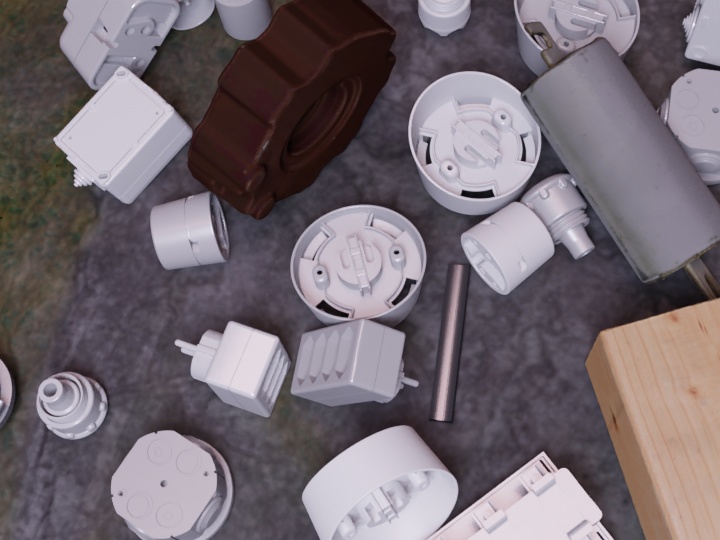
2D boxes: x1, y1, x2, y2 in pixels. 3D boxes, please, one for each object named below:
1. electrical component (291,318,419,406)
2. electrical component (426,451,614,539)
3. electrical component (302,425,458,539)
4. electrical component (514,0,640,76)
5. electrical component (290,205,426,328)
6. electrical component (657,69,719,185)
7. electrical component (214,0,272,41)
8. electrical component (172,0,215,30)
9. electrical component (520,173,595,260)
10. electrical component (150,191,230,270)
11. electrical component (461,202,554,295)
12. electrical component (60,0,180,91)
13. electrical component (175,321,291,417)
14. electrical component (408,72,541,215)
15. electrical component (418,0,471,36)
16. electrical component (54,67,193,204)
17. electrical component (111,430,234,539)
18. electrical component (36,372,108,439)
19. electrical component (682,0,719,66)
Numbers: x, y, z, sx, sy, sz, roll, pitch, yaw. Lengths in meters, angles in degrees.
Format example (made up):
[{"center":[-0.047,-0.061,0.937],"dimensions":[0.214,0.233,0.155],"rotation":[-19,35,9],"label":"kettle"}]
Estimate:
[{"center":[0.006,0.072,0.767],"dimensions":[0.076,0.083,0.047],"rotation":[21,69,-28],"label":"electrical component"},{"center":[0.101,0.187,0.718],"dimensions":[0.121,0.063,0.078],"rotation":[-35,71,-8],"label":"electrical component"},{"center":[0.013,0.153,0.723],"dimensions":[0.099,0.099,0.064],"rotation":[-32,65,-7],"label":"electrical component"},{"center":[0.170,-0.197,0.851],"dimensions":[0.099,0.064,0.099],"rotation":[-2,70,4],"label":"electrical component"},{"center":[0.000,0.000,0.794],"dimensions":[0.099,0.064,0.099],"rotation":[-2,69,4],"label":"electrical component"},{"center":[0.265,-0.110,0.818],"dimensions":[0.080,0.051,0.080],"rotation":[-1,70,4],"label":"electrical component"},{"center":[-0.099,-0.227,0.876],"dimensions":[0.043,0.081,0.043],"rotation":[-2,70,4],"label":"electrical component"},{"center":[-0.142,-0.254,0.908],"dimensions":[0.079,0.044,0.077],"rotation":[-28,70,-5],"label":"electrical component"},{"center":[0.152,-0.038,0.806],"dimensions":[0.048,0.048,0.062],"rotation":[-30,77,-6],"label":"electrical component"},{"center":[-0.130,-0.029,0.822],"dimensions":[0.047,0.055,0.055],"rotation":[-11,70,5],"label":"electrical component"},{"center":[0.110,-0.017,0.797],"dimensions":[0.047,0.055,0.055],"rotation":[-36,71,-12],"label":"electrical component"},{"center":[-0.197,-0.200,0.870],"dimensions":[0.059,0.054,0.095],"rotation":[51,121,19],"label":"electrical component"},{"center":[-0.097,0.066,0.777],"dimensions":[0.077,0.065,0.047],"rotation":[18,73,11],"label":"electrical component"},{"center":[0.088,-0.094,0.820],"dimensions":[0.099,0.064,0.099],"rotation":[-2,70,4],"label":"electrical component"},{"center":[0.068,-0.222,0.869],"dimensions":[0.043,0.062,0.043],"rotation":[-1,70,4],"label":"electrical component"},{"center":[-0.189,-0.099,0.851],"dimensions":[0.062,0.061,0.096],"rotation":[41,86,17],"label":"electrical component"},{"center":[-0.132,0.154,0.756],"dimensions":[0.080,0.051,0.080],"rotation":[-1,70,4],"label":"electrical component"},{"center":[-0.214,0.094,0.779],"dimensions":[0.048,0.062,0.048],"rotation":[-2,70,4],"label":"electrical component"},{"center":[0.303,-0.196,0.822],"dimensions":[0.100,0.099,0.048],"rotation":[17,59,11],"label":"electrical component"}]
